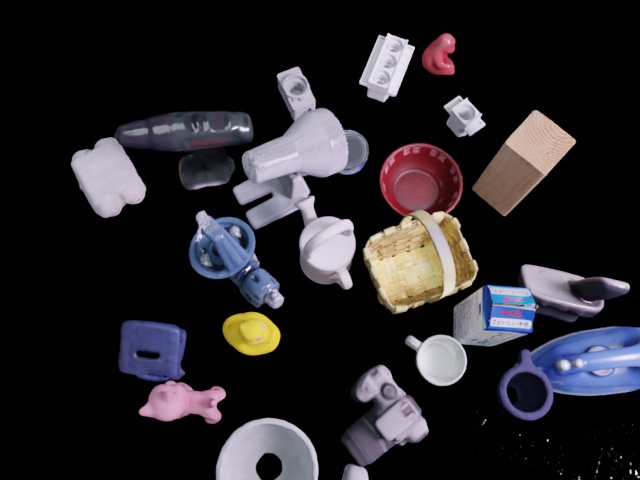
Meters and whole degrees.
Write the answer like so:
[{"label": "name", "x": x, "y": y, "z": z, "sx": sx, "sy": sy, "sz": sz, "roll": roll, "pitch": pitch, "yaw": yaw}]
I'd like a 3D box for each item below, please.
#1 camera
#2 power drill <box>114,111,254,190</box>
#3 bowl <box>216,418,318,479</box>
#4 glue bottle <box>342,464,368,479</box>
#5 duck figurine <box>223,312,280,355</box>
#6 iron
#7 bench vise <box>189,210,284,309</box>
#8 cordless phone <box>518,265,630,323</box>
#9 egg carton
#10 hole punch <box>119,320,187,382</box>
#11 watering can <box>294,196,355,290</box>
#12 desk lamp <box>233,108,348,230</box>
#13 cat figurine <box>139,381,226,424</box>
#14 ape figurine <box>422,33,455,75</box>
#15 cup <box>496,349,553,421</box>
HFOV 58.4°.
[{"label": "camera", "x": 0.095, "y": 0.307, "z": 0.976, "sx": 0.137, "sy": 0.101, "sz": 0.143, "roll": -36, "pitch": 78, "yaw": -11}, {"label": "power drill", "x": -0.232, "y": -0.168, "z": 1.049, "sx": 0.229, "sy": 0.208, "sz": 0.075, "roll": -12, "pitch": 74, "yaw": -5}, {"label": "bowl", "x": -0.086, "y": 0.385, "z": 0.961, "sx": 0.167, "sy": 0.075, "sz": 0.167, "roll": 1, "pitch": 74, "yaw": -2}, {"label": "glue bottle", "x": 0.055, "y": 0.403, "z": 0.909, "sx": 0.037, "sy": 0.173, "sz": 0.078, "roll": 14, "pitch": 74, "yaw": 3}, {"label": "duck figurine", "x": -0.124, "y": 0.163, "z": 1.019, "sx": 0.104, "sy": 0.086, "sz": 0.077, "roll": 16, "pitch": 74, "yaw": 3}, {"label": "iron", "x": 0.477, "y": 0.212, "z": 0.994, "sx": 0.258, "sy": 0.141, "sz": 0.118, "roll": -7, "pitch": 74, "yaw": -4}, {"label": "bench vise", "x": -0.139, "y": 0.024, "z": 0.990, "sx": 0.207, "sy": 0.220, "sz": 0.121, "roll": 25, "pitch": 75, "yaw": 6}, {"label": "cordless phone", "x": 0.442, "y": 0.079, "z": 1.009, "sx": 0.147, "sy": 0.185, "sz": 0.094, "roll": 11, "pitch": 74, "yaw": 2}, {"label": "egg carton", "x": -0.408, "y": -0.120, "z": 1.102, "sx": 0.107, "sy": 0.069, "sz": 0.150, "roll": -32, "pitch": 77, "yaw": -10}, {"label": "hole punch", "x": -0.292, "y": 0.195, "z": 1.002, "sx": 0.108, "sy": 0.091, "sz": 0.101, "roll": 6, "pitch": 73, "yaw": 0}, {"label": "watering can", "x": 0.007, "y": 0.005, "z": 1.013, "sx": 0.172, "sy": 0.194, "sz": 0.101, "roll": 39, "pitch": 76, "yaw": 10}, {"label": "desk lamp", "x": -0.058, "y": -0.128, "z": 1.040, "sx": 0.203, "sy": 0.213, "sz": 0.118, "roll": -28, "pitch": 76, "yaw": -9}, {"label": "cat figurine", "x": -0.232, "y": 0.274, "z": 0.967, "sx": 0.128, "sy": 0.118, "sz": 0.067, "roll": 4, "pitch": 73, "yaw": 0}, {"label": "ape figurine", "x": 0.255, "y": -0.392, "z": 1.191, "sx": 0.076, "sy": 0.092, "sz": 0.078, "roll": 12, "pitch": 74, "yaw": 2}, {"label": "cup", "x": 0.345, "y": 0.254, "z": 1.002, "sx": 0.091, "sy": 0.095, "sz": 0.118, "roll": 5, "pitch": 73, "yaw": 0}]
